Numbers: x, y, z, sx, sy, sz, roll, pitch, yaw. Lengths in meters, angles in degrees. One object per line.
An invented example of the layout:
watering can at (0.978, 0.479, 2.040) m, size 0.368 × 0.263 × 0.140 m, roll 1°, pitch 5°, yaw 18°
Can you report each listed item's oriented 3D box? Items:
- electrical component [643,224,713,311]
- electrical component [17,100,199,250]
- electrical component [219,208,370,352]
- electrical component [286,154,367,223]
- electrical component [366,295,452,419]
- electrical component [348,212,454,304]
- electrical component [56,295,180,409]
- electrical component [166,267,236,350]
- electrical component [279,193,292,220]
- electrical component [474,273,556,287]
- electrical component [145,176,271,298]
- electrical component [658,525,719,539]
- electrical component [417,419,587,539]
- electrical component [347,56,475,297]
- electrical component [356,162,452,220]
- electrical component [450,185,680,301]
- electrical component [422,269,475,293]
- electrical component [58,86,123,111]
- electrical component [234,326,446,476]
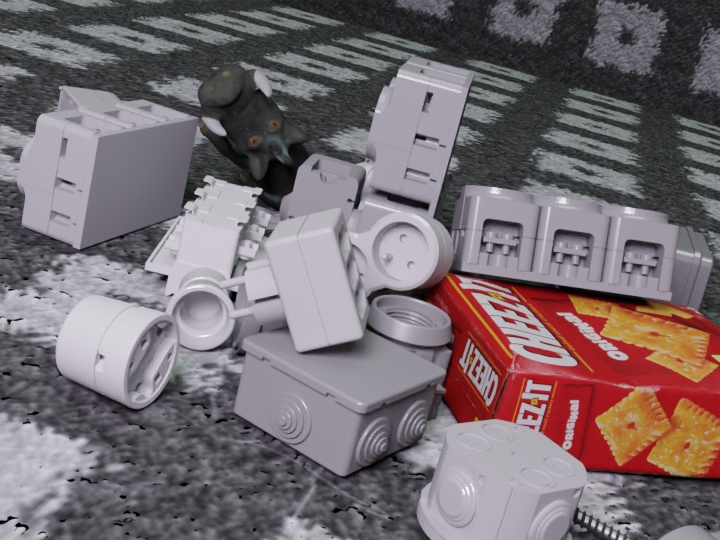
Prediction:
electrical component at (0.285, 0.004, 0.998) m, size 0.057 × 0.078 × 0.113 m, roll 14°, pitch 18°, yaw 8°
electrical component at (-0.200, -0.081, 0.860) m, size 0.062 × 0.089 × 0.150 m, roll 20°, pitch 19°, yaw 16°
electrical component at (-0.041, 0.009, 0.606) m, size 0.077 × 0.065 × 0.047 m, roll -13°, pitch 16°, yaw 10°
electrical component at (-0.030, -0.044, 0.877) m, size 0.050 × 0.089 × 0.055 m, roll 16°, pitch 18°, yaw 4°
electrical component at (0.027, 0.052, 0.692) m, size 0.058 × 0.057 × 0.078 m, roll 2°, pitch 22°, yaw -34°
electrical component at (0.000, 0.000, 0.752) m, size 0.138 × 0.052 × 0.074 m, roll -18°, pitch -6°, yaw 19°
electrical component at (-0.135, 0.044, 0.599) m, size 0.047 × 0.055 × 0.055 m, roll 17°, pitch 18°, yaw 19°
electrical component at (-0.104, 0.022, 0.710) m, size 0.044 × 0.044 × 0.065 m, roll 12°, pitch 13°, yaw -9°
electrical component at (-0.044, -0.044, 0.943) m, size 0.043 × 0.043 × 0.062 m, roll 6°, pitch 21°, yaw -25°
electrical component at (0.127, -0.003, 0.922) m, size 0.096 × 0.061 × 0.061 m, roll 5°, pitch 21°, yaw -27°
electrical component at (-0.107, -0.025, 0.806) m, size 0.079 × 0.063 × 0.121 m, roll 14°, pitch 18°, yaw -3°
electrical component at (0.203, 0.160, 0.514) m, size 0.138 × 0.052 × 0.074 m, roll 3°, pitch 21°, yaw -32°
electrical component at (0.073, 0.116, 0.550) m, size 0.080 × 0.051 × 0.080 m, roll 13°, pitch 18°, yaw -4°
electrical component at (0.033, -0.065, 0.834) m, size 0.060 × 0.186 × 0.105 m, roll 16°, pitch 18°, yaw 4°
electrical component at (0.031, -0.060, 0.991) m, size 0.057 × 0.078 × 0.113 m, roll 25°, pitch 21°, yaw 20°
electrical component at (0.146, -0.020, 0.790) m, size 0.150 × 0.061 × 0.089 m, roll 8°, pitch 1°, yaw -3°
electrical component at (0.072, 0.011, 0.867) m, size 0.043 × 0.043 × 0.081 m, roll 11°, pitch 19°, yaw -12°
electrical component at (-0.251, -0.133, 1.016) m, size 0.061 × 0.061 × 0.096 m, roll 3°, pitch 21°, yaw -30°
electrical component at (-0.013, 0.070, 0.621) m, size 0.100 × 0.048 × 0.100 m, roll 25°, pitch 21°, yaw 30°
